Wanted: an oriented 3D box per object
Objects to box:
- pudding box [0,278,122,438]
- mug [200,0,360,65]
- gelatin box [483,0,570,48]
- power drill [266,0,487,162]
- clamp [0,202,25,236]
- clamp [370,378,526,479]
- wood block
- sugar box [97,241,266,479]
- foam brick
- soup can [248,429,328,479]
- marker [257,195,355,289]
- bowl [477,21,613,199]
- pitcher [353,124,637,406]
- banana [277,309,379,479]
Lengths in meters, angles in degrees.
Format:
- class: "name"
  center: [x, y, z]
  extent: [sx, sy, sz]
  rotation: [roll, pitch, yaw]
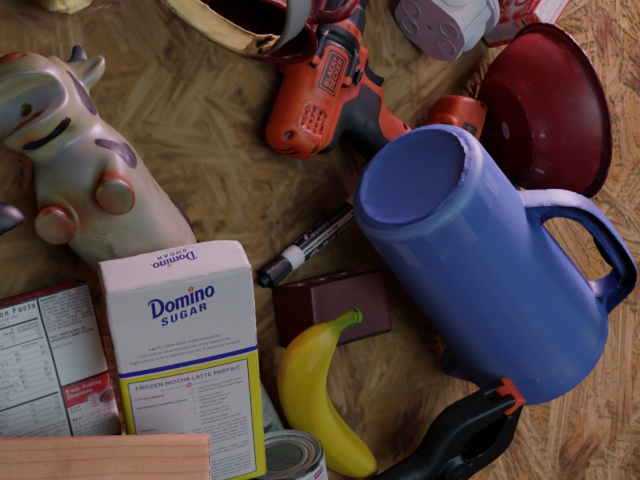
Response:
- class: "pudding box"
  center: [-0.188, 0.091, 0.712]
  extent: [0.089, 0.039, 0.113]
  rotation: [-16, 97, -32]
- class: "mug"
  center: [-0.024, -0.188, 0.790]
  extent: [0.093, 0.117, 0.081]
  rotation: [51, 53, -58]
- class: "gelatin box"
  center: [0.192, -0.220, 0.968]
  extent: [0.030, 0.073, 0.089]
  rotation: [44, 66, -26]
- class: "power drill"
  center: [0.052, -0.124, 0.879]
  extent: [0.187, 0.057, 0.184]
  rotation: [28, 73, -31]
- class: "clamp"
  center: [-0.279, 0.038, 0.621]
  extent: [0.209, 0.036, 0.164]
  rotation: [15, 95, -23]
- class: "clamp"
  center: [0.095, 0.180, 0.868]
  extent: [0.120, 0.039, 0.172]
  rotation: [12, 118, -42]
- class: "wood block"
  center: [-0.168, 0.171, 0.627]
  extent: [0.206, 0.091, 0.090]
  rotation: [0, 62, -8]
- class: "sugar box"
  center: [-0.088, 0.088, 0.703]
  extent: [0.093, 0.048, 0.176]
  rotation: [-10, 121, -14]
- class: "foam brick"
  center: [0.009, 0.055, 0.847]
  extent: [0.078, 0.053, 0.051]
  rotation: [-12, 97, -37]
- class: "soup can"
  center: [-0.024, 0.202, 0.798]
  extent: [0.068, 0.069, 0.102]
  rotation: [-24, 117, -34]
- class: "marker"
  center: [-0.006, 0.001, 0.856]
  extent: [0.121, 0.020, 0.020]
  rotation: [-39, 112, -30]
- class: "bowl"
  center: [0.181, -0.102, 0.917]
  extent: [0.055, 0.162, 0.162]
  rotation: [-18, 101, -17]
- class: "pitcher"
  center: [0.137, 0.016, 0.851]
  extent: [0.149, 0.145, 0.242]
  rotation: [-57, 133, -16]
- class: "banana"
  center: [0.004, 0.128, 0.820]
  extent: [0.198, 0.070, 0.037]
  rotation: [82, 15, -44]
